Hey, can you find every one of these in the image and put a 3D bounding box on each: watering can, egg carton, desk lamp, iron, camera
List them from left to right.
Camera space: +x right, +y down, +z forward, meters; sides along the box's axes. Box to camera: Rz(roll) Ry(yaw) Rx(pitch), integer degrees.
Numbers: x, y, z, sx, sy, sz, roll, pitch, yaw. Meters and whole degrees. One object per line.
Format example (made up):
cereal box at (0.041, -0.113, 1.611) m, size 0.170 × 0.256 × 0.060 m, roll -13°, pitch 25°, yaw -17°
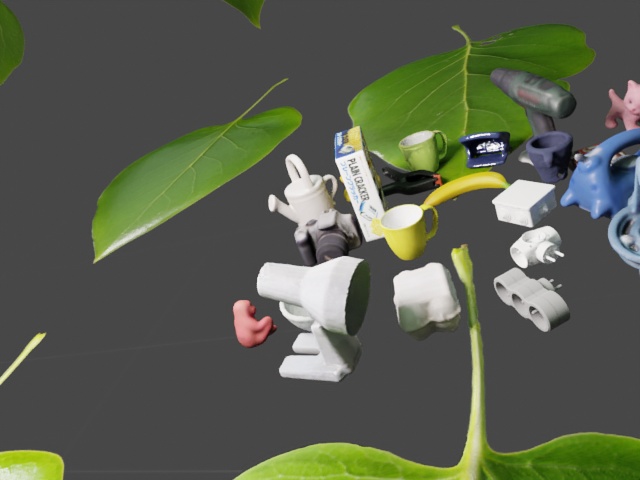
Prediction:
watering can at (-0.040, -0.115, 1.394) m, size 0.100 × 0.194 × 0.173 m, roll 9°, pitch 42°, yaw 45°
desk lamp at (-0.002, 0.124, 0.924) m, size 0.202 × 0.214 × 0.118 m, roll -5°, pitch 33°, yaw 30°
camera at (0.011, 0.004, 1.247) m, size 0.143 × 0.101 × 0.137 m, roll -15°, pitch 29°, yaw 15°
egg carton at (0.181, 0.102, 0.982) m, size 0.107 × 0.069 × 0.150 m, roll -18°, pitch 28°, yaw 10°
iron at (0.568, -0.143, 1.048) m, size 0.258 × 0.142 × 0.118 m, roll -28°, pitch 28°, yaw -10°

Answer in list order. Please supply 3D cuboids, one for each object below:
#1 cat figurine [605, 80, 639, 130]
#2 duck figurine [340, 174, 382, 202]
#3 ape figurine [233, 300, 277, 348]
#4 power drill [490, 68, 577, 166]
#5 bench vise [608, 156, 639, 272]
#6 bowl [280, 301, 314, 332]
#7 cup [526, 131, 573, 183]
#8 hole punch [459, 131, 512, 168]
cat figurine at (0.690, -0.303, 1.264) m, size 0.067 × 0.118 × 0.127 m, roll -28°, pitch 28°, yaw -9°
duck figurine at (0.102, -0.155, 1.476) m, size 0.104 × 0.086 × 0.077 m, roll -16°, pitch 29°, yaw 14°
ape figurine at (-0.135, 0.155, 1.101) m, size 0.076 × 0.092 × 0.077 m, roll -39°, pitch 32°, yaw -27°
power drill at (0.475, -0.275, 1.277) m, size 0.076 × 0.209 × 0.229 m, roll -29°, pitch 28°, yaw -12°
bench vise at (0.481, -0.045, 0.855) m, size 0.121 × 0.220 × 0.207 m, roll -17°, pitch 28°, yaw 11°
bowl at (0.014, 0.119, 1.071) m, size 0.167 × 0.075 × 0.167 m, roll -18°, pitch 28°, yaw 10°
cup at (0.483, -0.161, 1.193) m, size 0.091 × 0.095 × 0.118 m, roll -8°, pitch 31°, yaw 27°
hole punch at (0.400, -0.236, 1.390) m, size 0.108 × 0.091 × 0.101 m, roll -3°, pitch 34°, yaw 34°
